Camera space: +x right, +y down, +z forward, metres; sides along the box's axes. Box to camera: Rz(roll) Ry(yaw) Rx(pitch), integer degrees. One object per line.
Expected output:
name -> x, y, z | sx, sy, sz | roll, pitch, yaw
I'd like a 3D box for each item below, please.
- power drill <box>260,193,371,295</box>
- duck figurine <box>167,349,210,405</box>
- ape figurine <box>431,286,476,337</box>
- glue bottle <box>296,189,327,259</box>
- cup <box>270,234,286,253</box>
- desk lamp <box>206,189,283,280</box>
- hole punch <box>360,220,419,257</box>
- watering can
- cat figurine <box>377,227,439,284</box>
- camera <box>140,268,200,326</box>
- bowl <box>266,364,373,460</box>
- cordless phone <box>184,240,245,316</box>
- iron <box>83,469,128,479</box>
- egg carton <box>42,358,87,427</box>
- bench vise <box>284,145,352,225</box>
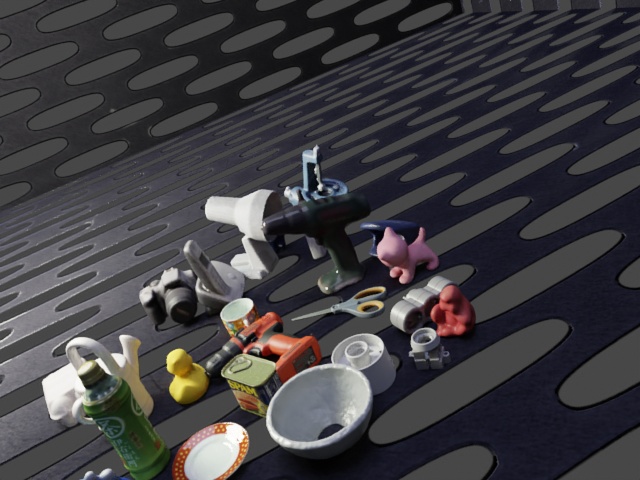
power drill -> 0.011, 0.004, 1.210 | 0.230, 0.209, 0.075 | -26, 27, -11
duck figurine -> -0.257, 0.249, 1.075 | 0.077, 0.086, 0.104 | -23, 27, -5
ape figurine -> 0.228, 0.118, 0.978 | 0.076, 0.092, 0.077 | -28, 28, -15
glue bottle -> -0.025, -0.044, 1.364 | 0.037, 0.173, 0.078 | -16, 27, 9
cup -> -0.122, -0.009, 1.453 | 0.091, 0.095, 0.117 | -21, 27, -2
desk lamp -> -0.172, -0.015, 1.366 | 0.202, 0.214, 0.118 | -7, 30, 25
hole punch -> 0.158, -0.018, 1.281 | 0.108, 0.091, 0.101 | 9, 39, 44
watering can -> -0.390, 0.249, 1.046 | 0.101, 0.194, 0.173 | -16, 27, 8
cat figurine -> 0.170, 0.022, 1.168 | 0.128, 0.118, 0.067 | -28, 28, -15
camera -> -0.343, 0.136, 1.329 | 0.143, 0.101, 0.136 | -24, 27, -8
bowl -> 0.008, 0.270, 0.865 | 0.167, 0.075, 0.167 | -16, 27, 9
cordless phone -> -0.245, 0.064, 1.300 | 0.094, 0.185, 0.147 | -18, 27, 6
iron -> -0.349, 0.395, 0.804 | 0.259, 0.142, 0.118 | -29, 28, -17
egg carton -> -0.495, 0.305, 1.153 | 0.107, 0.069, 0.149 | -32, 29, -22
bench vise -> -0.025, -0.133, 1.479 | 0.206, 0.220, 0.122 | -6, 30, 27
